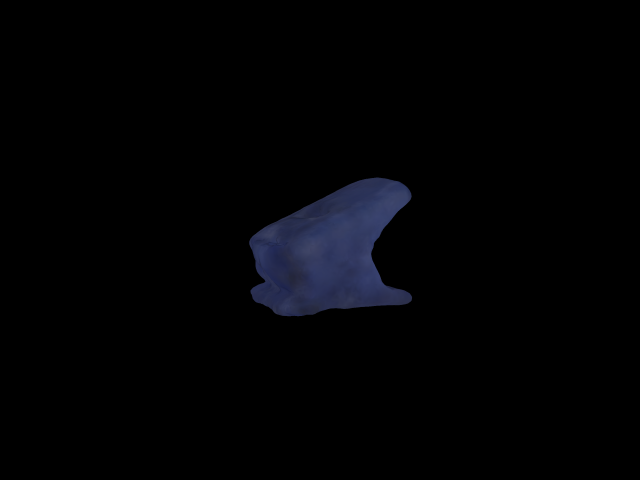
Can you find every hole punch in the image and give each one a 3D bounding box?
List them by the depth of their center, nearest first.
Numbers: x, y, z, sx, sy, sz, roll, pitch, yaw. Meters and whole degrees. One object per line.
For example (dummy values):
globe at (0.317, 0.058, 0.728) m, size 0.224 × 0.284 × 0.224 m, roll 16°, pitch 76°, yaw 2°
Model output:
hole punch at (0.004, 0.001, 0.400) m, size 0.101 × 0.091 × 0.108 m, roll -1°, pitch 4°, yaw -23°
